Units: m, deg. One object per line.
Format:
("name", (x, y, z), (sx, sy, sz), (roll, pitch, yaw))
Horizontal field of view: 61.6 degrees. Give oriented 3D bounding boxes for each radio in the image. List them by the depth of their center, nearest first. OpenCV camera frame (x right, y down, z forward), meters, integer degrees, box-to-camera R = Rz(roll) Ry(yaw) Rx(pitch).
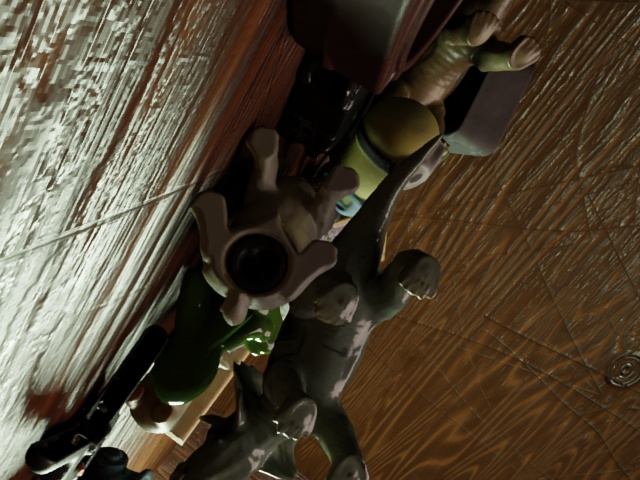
("radio", (0.167, -0.192, 0.744), (0.230, 0.073, 0.131), (26, -86, 63))

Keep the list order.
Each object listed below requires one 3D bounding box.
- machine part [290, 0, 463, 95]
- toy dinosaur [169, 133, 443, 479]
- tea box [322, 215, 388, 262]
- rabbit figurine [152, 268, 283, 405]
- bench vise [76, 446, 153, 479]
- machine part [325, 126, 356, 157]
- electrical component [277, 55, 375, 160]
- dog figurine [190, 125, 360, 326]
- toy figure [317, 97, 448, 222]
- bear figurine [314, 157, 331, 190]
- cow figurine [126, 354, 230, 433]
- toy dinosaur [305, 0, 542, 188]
("machine part", (0.071, -0.207, 0.338), (0.201, 0.087, 0.201), (-55, 179, -9))
("toy dinosaur", (0.002, 0.090, 0.532), (0.404, 0.131, 0.192), (-62, -157, -4))
("tea box", (-0.001, -0.002, 0.685), (0.170, 0.068, 0.098), (-18, 134, -18))
("rabbit figurine", (-0.113, 0.102, 0.594), (0.170, 0.121, 0.159), (-56, 174, -40))
("bench vise", (-0.266, 0.409, 0.728), (0.129, 0.241, 0.223), (76, 33, -81))
("machine part", (0.055, -0.184, 0.903), (0.084, 0.039, 0.139), (-46, -173, 47))
("electrical component", (0.027, -0.156, 0.516), (0.134, 0.058, 0.115), (-52, 179, -35))
("dog figurine", (-0.050, 0.006, 0.513), (0.172, 0.121, 0.190), (-53, 178, -17))
("toy figure", (0.053, -0.077, 0.564), (0.082, 0.089, 0.180), (-55, -167, -29))
("bear figurine", (0.043, -0.076, 0.906), (0.196, 0.132, 0.120), (-50, 144, -60))
("cow figurine", (-0.182, 0.176, 0.742), (0.195, 0.085, 0.127), (-55, 173, -39))
("toy dinosaur", (0.108, -0.179, 0.658), (0.471, 0.105, 0.199), (-40, -152, 33))
